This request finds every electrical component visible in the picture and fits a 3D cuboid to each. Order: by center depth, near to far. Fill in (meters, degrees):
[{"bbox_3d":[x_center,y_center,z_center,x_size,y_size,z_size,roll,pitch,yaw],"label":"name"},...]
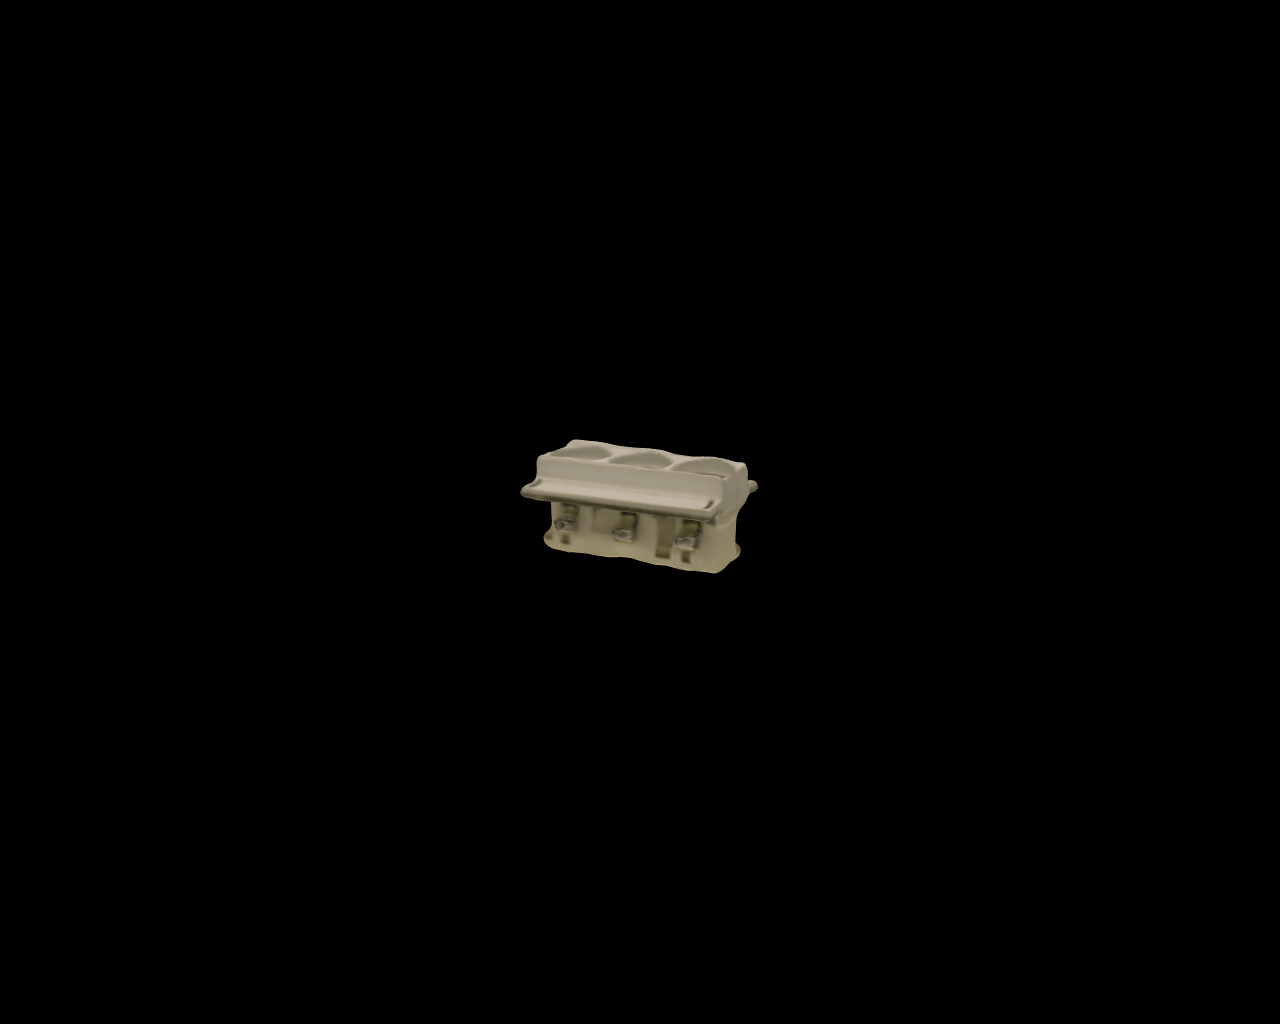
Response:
[{"bbox_3d":[0.001,-0.003,0.650,0.121,0.063,0.079,8,20,24],"label":"electrical component"}]
